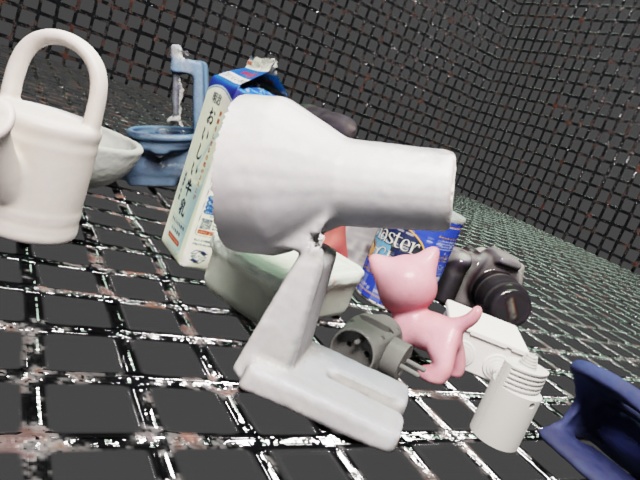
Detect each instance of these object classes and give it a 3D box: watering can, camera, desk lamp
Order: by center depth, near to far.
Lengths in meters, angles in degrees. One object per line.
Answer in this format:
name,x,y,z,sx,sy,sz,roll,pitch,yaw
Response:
desk lamp,0.004,0.013,0.439,0.203,0.213,0.118,22,13,8
watering can,-0.261,-0.099,0.540,0.101,0.194,0.172,15,14,-21
camera,0.248,0.065,0.851,0.143,0.101,0.136,18,13,-9

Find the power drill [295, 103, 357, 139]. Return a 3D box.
power drill,-0.049,-0.114,0.890,0.076,0.208,0.228,8,18,-43

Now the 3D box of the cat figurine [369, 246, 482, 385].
cat figurine,0.103,0.066,0.587,0.127,0.118,0.067,27,15,29

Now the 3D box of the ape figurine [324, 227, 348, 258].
ape figurine,0.007,0.003,0.758,0.076,0.092,0.078,23,13,12

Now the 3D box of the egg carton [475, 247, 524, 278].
egg carton,0.303,0.061,1.018,0.107,0.069,0.151,26,14,23

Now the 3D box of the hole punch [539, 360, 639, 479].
hole punch,0.265,0.163,0.495,0.101,0.091,0.108,13,15,-31

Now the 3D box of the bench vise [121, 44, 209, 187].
bench vise,-0.192,-0.170,0.878,0.208,0.220,0.121,12,15,-33

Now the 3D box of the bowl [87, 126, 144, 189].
bowl,-0.327,-0.113,0.762,0.167,0.075,0.167,19,13,-4

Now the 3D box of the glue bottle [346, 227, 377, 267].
glue bottle,0.071,-0.041,0.853,0.078,0.173,0.037,17,13,-12
